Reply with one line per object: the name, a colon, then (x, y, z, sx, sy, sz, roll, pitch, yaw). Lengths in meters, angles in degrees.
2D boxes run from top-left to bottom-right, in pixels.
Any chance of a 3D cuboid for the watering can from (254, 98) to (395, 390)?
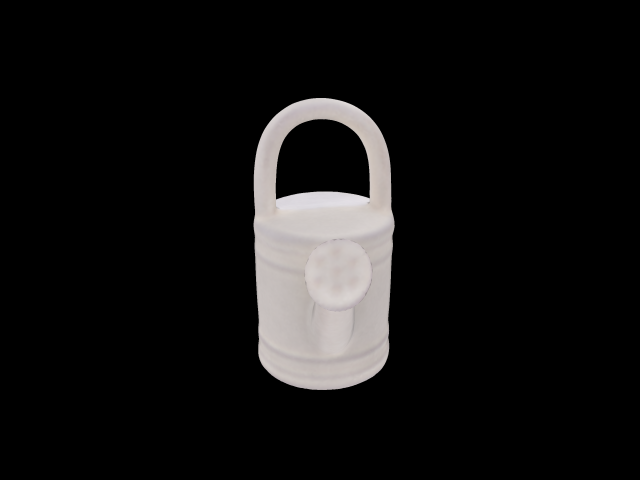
watering can: (0.006, 0.001, 0.400, 0.101, 0.194, 0.172, -11, 26, -25)
